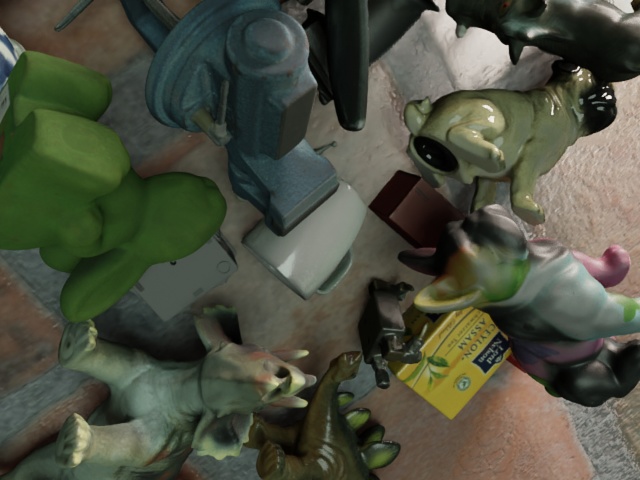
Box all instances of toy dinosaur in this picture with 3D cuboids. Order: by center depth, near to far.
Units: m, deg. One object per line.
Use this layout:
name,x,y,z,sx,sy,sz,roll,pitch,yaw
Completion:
toy dinosaur,-0.175,0.192,0.482,0.192,0.131,0.404,23,118,-45
toy dinosaur,-0.002,0.313,0.577,0.198,0.105,0.470,3,113,-23

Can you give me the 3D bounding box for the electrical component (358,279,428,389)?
electrical component,0.073,0.088,0.547,0.045,0.102,0.078,5,126,-12

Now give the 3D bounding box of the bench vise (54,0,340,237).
bench vise,-0.080,-0.123,0.418,0.129,0.223,0.241,-43,82,-8

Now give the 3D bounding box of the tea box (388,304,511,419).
tea box,0.154,0.095,0.584,0.098,0.068,0.169,40,90,-21

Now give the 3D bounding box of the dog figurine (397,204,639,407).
dog figurine,0.178,0.062,0.489,0.219,0.108,0.191,6,122,-5

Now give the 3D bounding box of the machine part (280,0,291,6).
machine part,-0.055,-0.276,0.428,0.179,0.056,0.179,-5,106,-17

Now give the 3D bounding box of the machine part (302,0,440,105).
machine part,0.039,-0.192,0.489,0.139,0.039,0.084,-36,106,-3

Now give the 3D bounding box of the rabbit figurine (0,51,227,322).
rabbit figurine,-0.148,-0.018,0.382,0.170,0.121,0.159,20,112,-45

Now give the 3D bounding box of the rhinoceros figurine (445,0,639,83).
rhinoceros figurine,0.209,-0.198,0.493,0.190,0.073,0.112,27,56,12

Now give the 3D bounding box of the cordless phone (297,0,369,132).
cordless phone,0.020,-0.165,0.374,0.089,0.147,0.184,-8,106,-9

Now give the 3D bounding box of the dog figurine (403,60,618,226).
dog figurine,0.189,-0.128,0.530,0.172,0.121,0.190,41,76,-25

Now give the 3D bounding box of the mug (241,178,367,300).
mug,-0.001,-0.002,0.508,0.107,0.081,0.109,-49,123,-7
